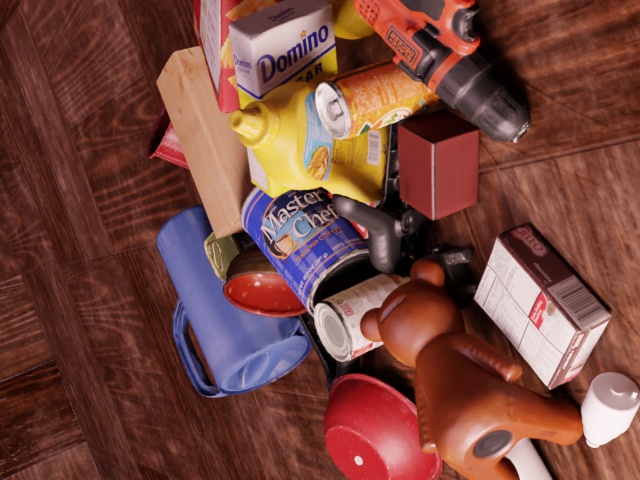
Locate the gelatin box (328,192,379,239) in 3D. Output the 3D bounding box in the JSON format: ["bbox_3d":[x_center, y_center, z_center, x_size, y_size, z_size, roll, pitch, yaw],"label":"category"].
[{"bbox_3d":[0.044,-0.058,1.090,0.073,0.030,0.089,51,148,33],"label":"gelatin box"}]

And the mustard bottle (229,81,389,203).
[{"bbox_3d":[-0.008,-0.092,0.965,0.058,0.191,0.096,-1,84,40],"label":"mustard bottle"}]

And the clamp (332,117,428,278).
[{"bbox_3d":[0.061,-0.019,0.992,0.039,0.120,0.171,21,140,39],"label":"clamp"}]

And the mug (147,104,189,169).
[{"bbox_3d":[-0.156,-0.142,1.337,0.117,0.081,0.093,-66,21,5],"label":"mug"}]

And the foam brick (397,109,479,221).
[{"bbox_3d":[0.104,-0.067,0.940,0.053,0.051,0.078,39,142,47],"label":"foam brick"}]

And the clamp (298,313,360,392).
[{"bbox_3d":[0.032,0.165,1.278,0.165,0.036,0.210,12,123,69],"label":"clamp"}]

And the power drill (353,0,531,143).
[{"bbox_3d":[0.115,-0.181,0.803,0.184,0.057,0.188,45,146,12],"label":"power drill"}]

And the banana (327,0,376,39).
[{"bbox_3d":[0.015,-0.229,1.009,0.198,0.037,0.070,27,114,52],"label":"banana"}]

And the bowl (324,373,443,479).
[{"bbox_3d":[0.058,0.233,1.213,0.162,0.055,0.162,28,138,28],"label":"bowl"}]

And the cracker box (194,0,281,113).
[{"bbox_3d":[-0.084,-0.263,1.087,0.214,0.072,0.164,96,161,-45],"label":"cracker box"}]

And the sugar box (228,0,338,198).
[{"bbox_3d":[-0.028,-0.136,1.010,0.048,0.093,0.176,39,147,39],"label":"sugar box"}]

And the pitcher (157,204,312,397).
[{"bbox_3d":[-0.130,0.080,1.417,0.243,0.149,0.145,59,160,24],"label":"pitcher"}]

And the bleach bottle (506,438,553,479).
[{"bbox_3d":[0.190,0.254,1.019,0.251,0.068,0.103,65,152,11],"label":"bleach bottle"}]

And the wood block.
[{"bbox_3d":[-0.107,-0.118,1.250,0.206,0.090,0.090,68,153,7],"label":"wood block"}]

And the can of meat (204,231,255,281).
[{"bbox_3d":[-0.087,0.002,1.331,0.057,0.083,0.102,64,154,7],"label":"can of meat"}]

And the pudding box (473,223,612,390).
[{"bbox_3d":[0.184,0.056,0.899,0.114,0.039,0.090,54,153,30],"label":"pudding box"}]

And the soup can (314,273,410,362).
[{"bbox_3d":[0.053,0.075,1.094,0.069,0.102,0.068,44,146,40],"label":"soup can"}]

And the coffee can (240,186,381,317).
[{"bbox_3d":[-0.008,0.001,1.153,0.140,0.102,0.103,51,150,32],"label":"coffee can"}]
